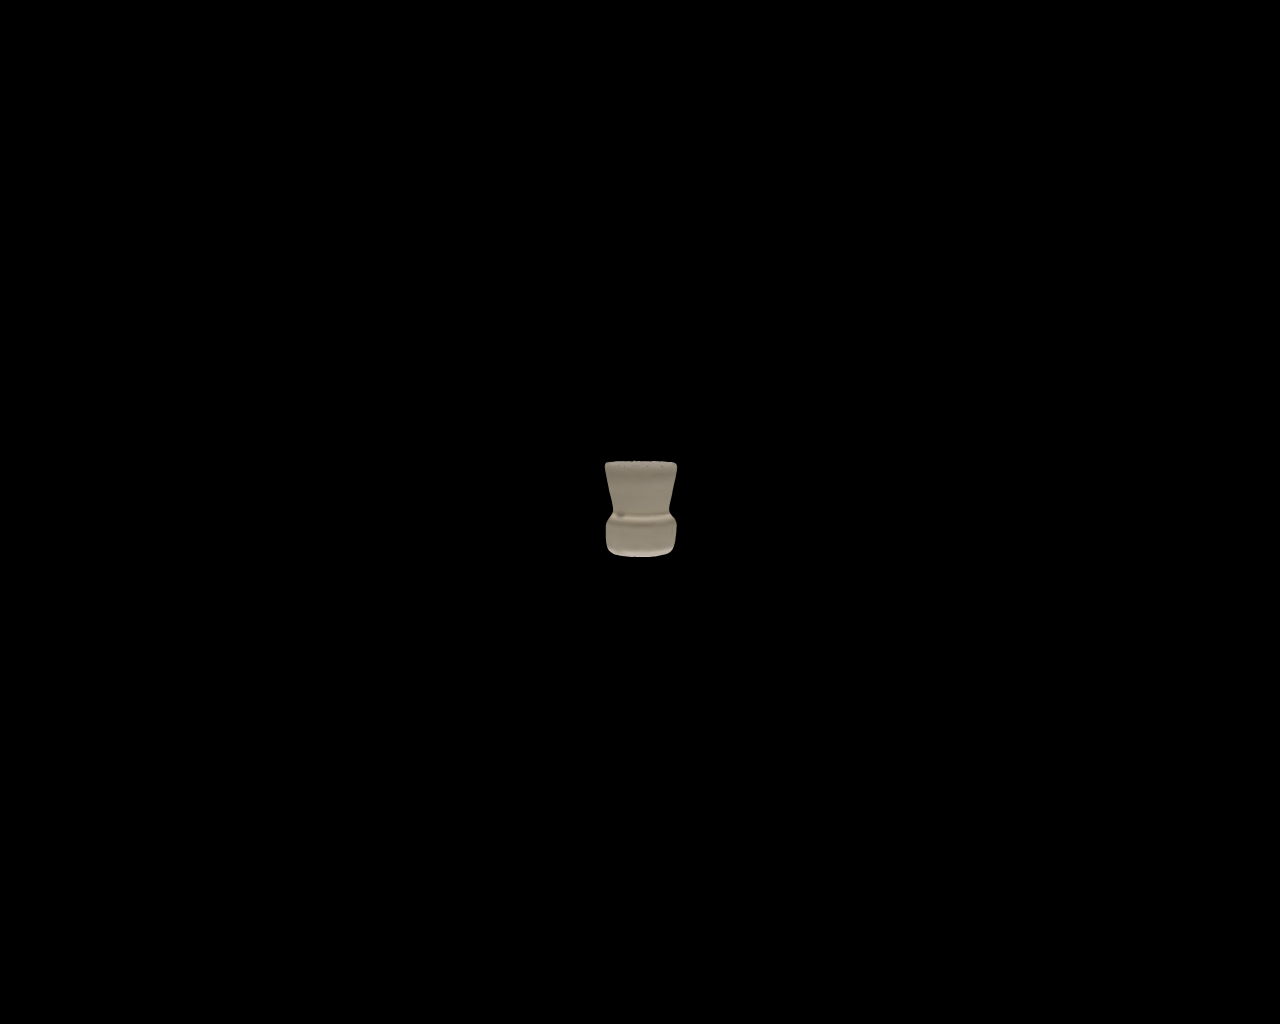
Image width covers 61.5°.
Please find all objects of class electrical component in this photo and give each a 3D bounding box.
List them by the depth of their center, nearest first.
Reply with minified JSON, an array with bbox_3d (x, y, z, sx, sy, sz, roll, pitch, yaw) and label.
[{"bbox_3d":[0.001,-0.003,0.650,0.045,0.055,0.045,0,6,0],"label":"electrical component"}]
